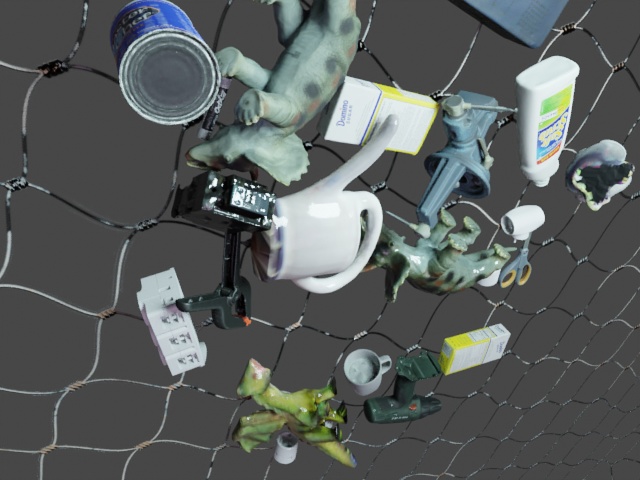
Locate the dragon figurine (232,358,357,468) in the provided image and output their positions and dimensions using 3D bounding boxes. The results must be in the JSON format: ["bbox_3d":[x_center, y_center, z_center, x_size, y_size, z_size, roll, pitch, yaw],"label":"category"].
[{"bbox_3d":[-0.067,0.403,1.113,0.242,0.125,0.401,-11,123,6],"label":"dragon figurine"}]

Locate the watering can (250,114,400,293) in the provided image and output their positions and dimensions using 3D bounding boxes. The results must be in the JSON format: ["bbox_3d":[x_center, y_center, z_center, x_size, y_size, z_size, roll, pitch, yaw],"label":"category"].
[{"bbox_3d":[0.002,-0.041,0.819,0.225,0.106,0.339,-6,129,-22],"label":"watering can"}]

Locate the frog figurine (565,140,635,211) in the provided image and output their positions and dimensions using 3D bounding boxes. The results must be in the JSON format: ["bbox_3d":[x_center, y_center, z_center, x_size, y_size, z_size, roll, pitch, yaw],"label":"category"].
[{"bbox_3d":[0.582,-0.143,1.070,0.161,0.123,0.135,-32,136,-54],"label":"frog figurine"}]
